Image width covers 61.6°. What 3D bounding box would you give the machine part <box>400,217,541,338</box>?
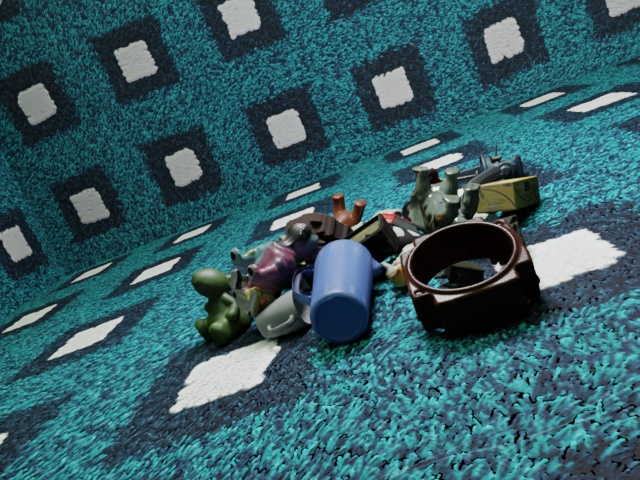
[{"bbox_3d":[0.245,0.055,0.903,0.201,0.087,0.201,-20,29,10],"label":"machine part"}]

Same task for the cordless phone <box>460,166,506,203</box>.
[{"bbox_3d":[0.407,-0.111,1.442,0.146,0.088,0.184,-30,-3,-30],"label":"cordless phone"}]

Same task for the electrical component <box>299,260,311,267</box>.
[{"bbox_3d":[-0.029,0.053,1.510,0.134,0.058,0.115,-28,17,-25],"label":"electrical component"}]

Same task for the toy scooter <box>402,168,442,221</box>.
[{"bbox_3d":[0.307,-0.119,1.477,0.135,0.183,0.075,-11,43,-29],"label":"toy scooter"}]

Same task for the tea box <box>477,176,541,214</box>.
[{"bbox_3d":[0.444,-0.107,1.268,0.098,0.068,0.169,-4,6,42],"label":"tea box"}]

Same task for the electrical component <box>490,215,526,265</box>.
[{"bbox_3d":[0.360,0.006,1.038,0.048,0.074,0.119,-15,11,31],"label":"electrical component"}]

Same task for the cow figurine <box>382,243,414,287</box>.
[{"bbox_3d":[0.187,0.050,1.157,0.167,0.068,0.098,-28,9,-38],"label":"cow figurine"}]

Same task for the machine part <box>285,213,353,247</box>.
[{"bbox_3d":[-0.003,-0.004,1.374,0.179,0.179,0.056,-12,58,38],"label":"machine part"}]

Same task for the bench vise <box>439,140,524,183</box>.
[{"bbox_3d":[0.463,-0.192,1.549,0.241,0.128,0.224,-11,17,13],"label":"bench vise"}]

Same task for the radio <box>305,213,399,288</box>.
[{"bbox_3d":[0.072,0.041,1.251,0.229,0.073,0.131,-37,11,11],"label":"radio"}]

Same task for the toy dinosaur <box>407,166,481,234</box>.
[{"bbox_3d":[0.295,-0.052,1.244,0.131,0.191,0.405,-7,30,0],"label":"toy dinosaur"}]

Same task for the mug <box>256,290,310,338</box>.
[{"bbox_3d":[-0.081,0.168,1.124,0.107,0.080,0.110,-29,18,19],"label":"mug"}]

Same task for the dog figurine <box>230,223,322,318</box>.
[{"bbox_3d":[-0.084,0.061,1.211,0.219,0.191,0.109,-17,34,-33],"label":"dog figurine"}]

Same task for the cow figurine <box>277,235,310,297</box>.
[{"bbox_3d":[-0.106,0.075,1.328,0.127,0.194,0.086,-2,37,-36],"label":"cow figurine"}]

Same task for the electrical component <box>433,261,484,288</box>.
[{"bbox_3d":[0.266,0.067,1.026,0.078,0.045,0.102,5,13,-10],"label":"electrical component"}]

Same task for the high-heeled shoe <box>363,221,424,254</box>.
[{"bbox_3d":[0.193,-0.018,1.394,0.145,0.086,0.249,-18,19,9],"label":"high-heeled shoe"}]

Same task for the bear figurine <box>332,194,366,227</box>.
[{"bbox_3d":[0.044,-0.049,1.647,0.120,0.131,0.196,21,30,30],"label":"bear figurine"}]

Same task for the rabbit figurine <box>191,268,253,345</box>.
[{"bbox_3d":[-0.226,0.137,1.251,0.159,0.170,0.121,-30,16,-26],"label":"rabbit figurine"}]

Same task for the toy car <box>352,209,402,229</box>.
[{"bbox_3d":[0.164,-0.045,1.582,0.202,0.056,0.074,-32,16,-33],"label":"toy car"}]

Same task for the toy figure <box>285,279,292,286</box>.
[{"bbox_3d":[-0.117,0.100,1.473,0.064,0.058,0.155,15,-15,-38],"label":"toy figure"}]
